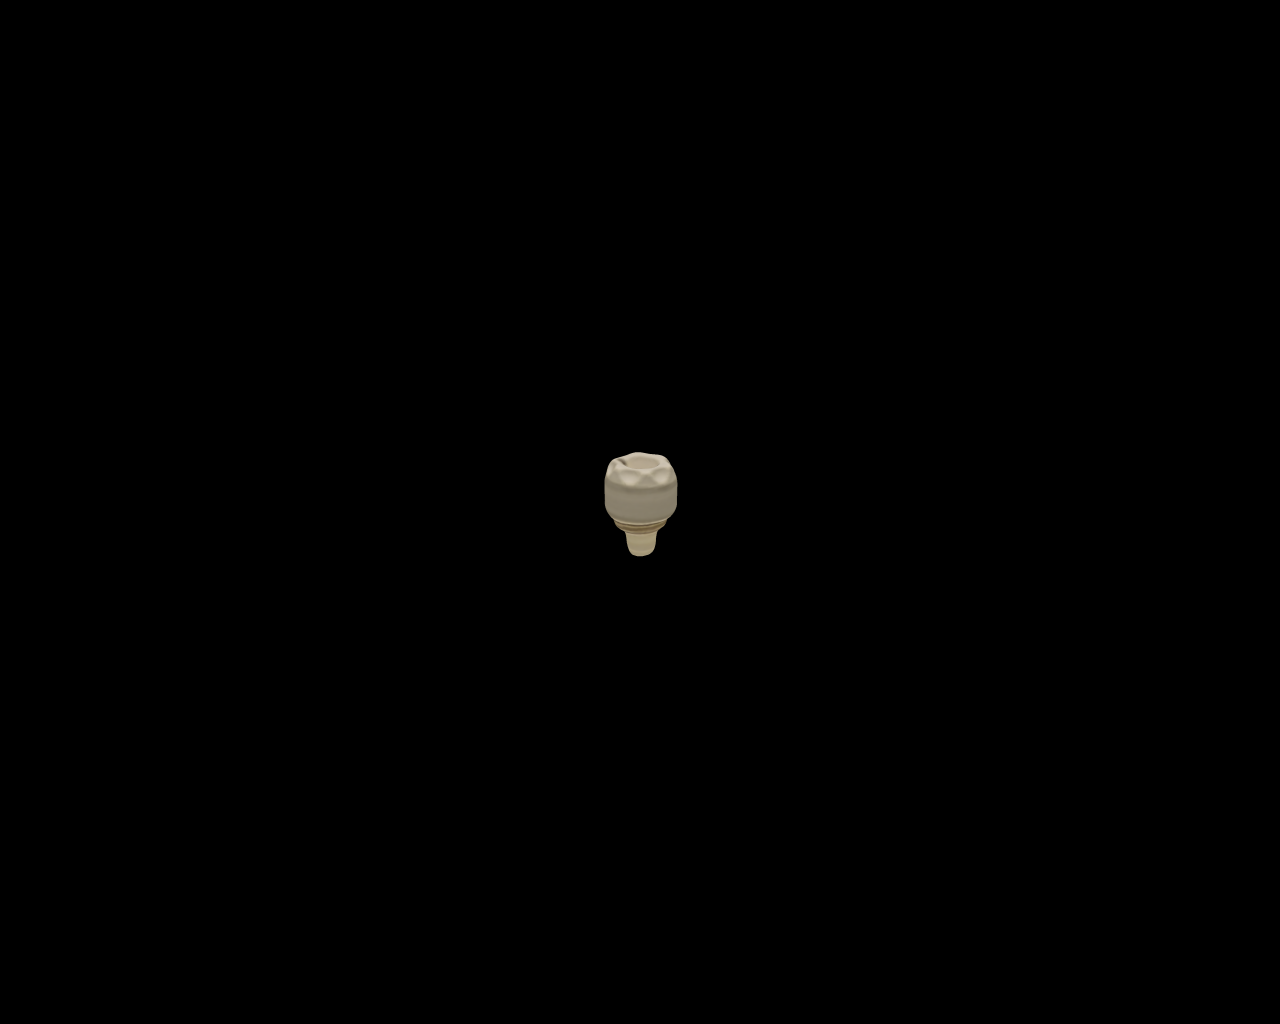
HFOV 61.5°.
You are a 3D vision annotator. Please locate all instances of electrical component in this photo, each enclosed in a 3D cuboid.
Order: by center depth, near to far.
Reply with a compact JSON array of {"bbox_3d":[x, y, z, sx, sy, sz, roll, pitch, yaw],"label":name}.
[{"bbox_3d":[0.001,-0.003,0.650,0.043,0.062,0.043,0,23,0],"label":"electrical component"}]
